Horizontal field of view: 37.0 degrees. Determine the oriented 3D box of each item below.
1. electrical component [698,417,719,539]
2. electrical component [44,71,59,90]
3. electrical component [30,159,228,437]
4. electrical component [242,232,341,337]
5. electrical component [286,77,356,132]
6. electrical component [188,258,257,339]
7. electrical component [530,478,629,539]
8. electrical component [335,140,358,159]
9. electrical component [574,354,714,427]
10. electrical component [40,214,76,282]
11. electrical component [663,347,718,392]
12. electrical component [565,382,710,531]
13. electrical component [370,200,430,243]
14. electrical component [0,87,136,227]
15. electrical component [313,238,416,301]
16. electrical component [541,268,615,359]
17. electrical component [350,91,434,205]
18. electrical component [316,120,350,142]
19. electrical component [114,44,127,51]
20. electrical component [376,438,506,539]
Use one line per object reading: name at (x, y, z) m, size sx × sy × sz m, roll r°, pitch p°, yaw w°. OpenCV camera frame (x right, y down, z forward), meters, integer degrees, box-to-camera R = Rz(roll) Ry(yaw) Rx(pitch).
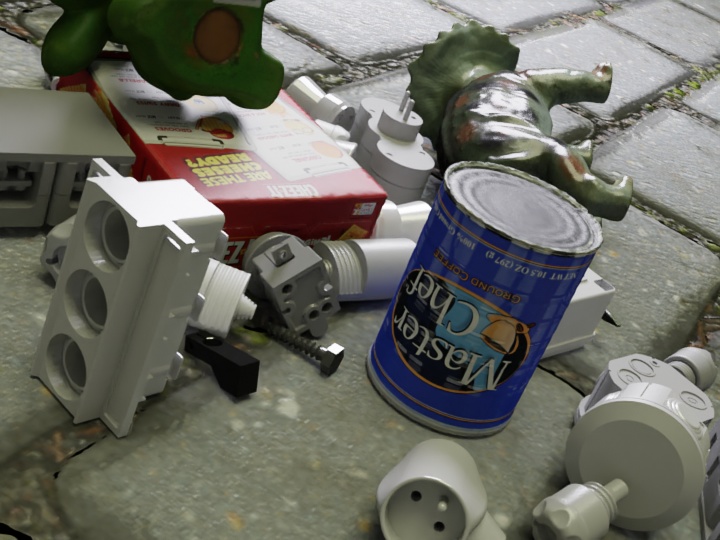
electrical component at (0.268, 0.159, 0.644) m, size 0.105 × 0.060 × 0.186 m, roll 23°, pitch 28°, yaw 2°
electrical component at (-0.234, -0.161, 0.867) m, size 0.048 × 0.048 × 0.062 m, roll 16°, pitch 35°, yaw -12°
electrical component at (-0.120, 0.014, 0.563) m, size 0.079 × 0.121 × 0.063 m, roll 39°, pitch 30°, yaw 29°
electrical component at (-0.047, 0.005, 0.699) m, size 0.048 × 0.066 × 0.055 m, roll -31°, pitch 41°, yaw -14°
electrical component at (-0.038, -0.142, 0.967) m, size 0.055 × 0.045 × 0.045 m, roll 34°, pitch 31°, yaw 21°
electrical component at (-0.103, 0.012, 0.660) m, size 0.081 × 0.043 × 0.043 m, roll 21°, pitch 28°, yaw -2°
electrical component at (0.127, 0.135, 0.603) m, size 0.061 × 0.035 × 0.035 m, roll -23°, pitch 49°, yaw -32°
electrical component at (-0.035, -0.093, 0.885) m, size 0.055 × 0.045 × 0.045 m, roll 22°, pitch 28°, yaw 2°
electrical component at (0.186, 0.097, 0.705) m, size 0.080 × 0.051 × 0.080 m, roll 17°, pitch 29°, yaw -9°
electrical component at (-0.165, -0.016, 0.665) m, size 0.043 × 0.043 × 0.062 m, roll 25°, pitch 28°, yaw 6°
electrical component at (0.235, 0.078, 0.787) m, size 0.035 × 0.035 × 0.061 m, roll 39°, pitch 35°, yaw 29°
electrical component at (0.167, 0.110, 0.642) m, size 0.080 × 0.080 × 0.051 m, roll 31°, pitch 24°, yaw 17°
electrical component at (0.024, -0.031, 0.819) m, size 0.055 × 0.045 × 0.045 m, roll 0°, pitch 35°, yaw -34°
electrical component at (-0.236, -0.070, 0.690) m, size 0.150 × 0.061 × 0.089 m, roll -3°, pitch 37°, yaw -37°
electrical component at (0.000, 0.000, 0.751) m, size 0.081 × 0.043 × 0.043 m, roll -2°, pitch 37°, yaw -37°
electrical component at (0.111, 0.013, 0.792) m, size 0.109 × 0.056 × 0.109 m, roll -10°, pitch 41°, yaw -44°
electrical component at (0.032, -0.121, 0.948) m, size 0.052 × 0.073 × 0.138 m, roll 12°, pitch 30°, yaw -18°
electrical component at (-0.042, -0.114, 0.927) m, size 0.061 × 0.035 × 0.035 m, roll 20°, pitch 28°, yaw 3°
electrical component at (-0.189, -0.248, 0.981) m, size 0.060 × 0.105 × 0.186 m, roll -8°, pitch 40°, yaw -43°
electrical component at (0.048, 0.131, 0.551) m, size 0.079 × 0.043 × 0.077 m, roll 53°, pitch 10°, yaw 2°
